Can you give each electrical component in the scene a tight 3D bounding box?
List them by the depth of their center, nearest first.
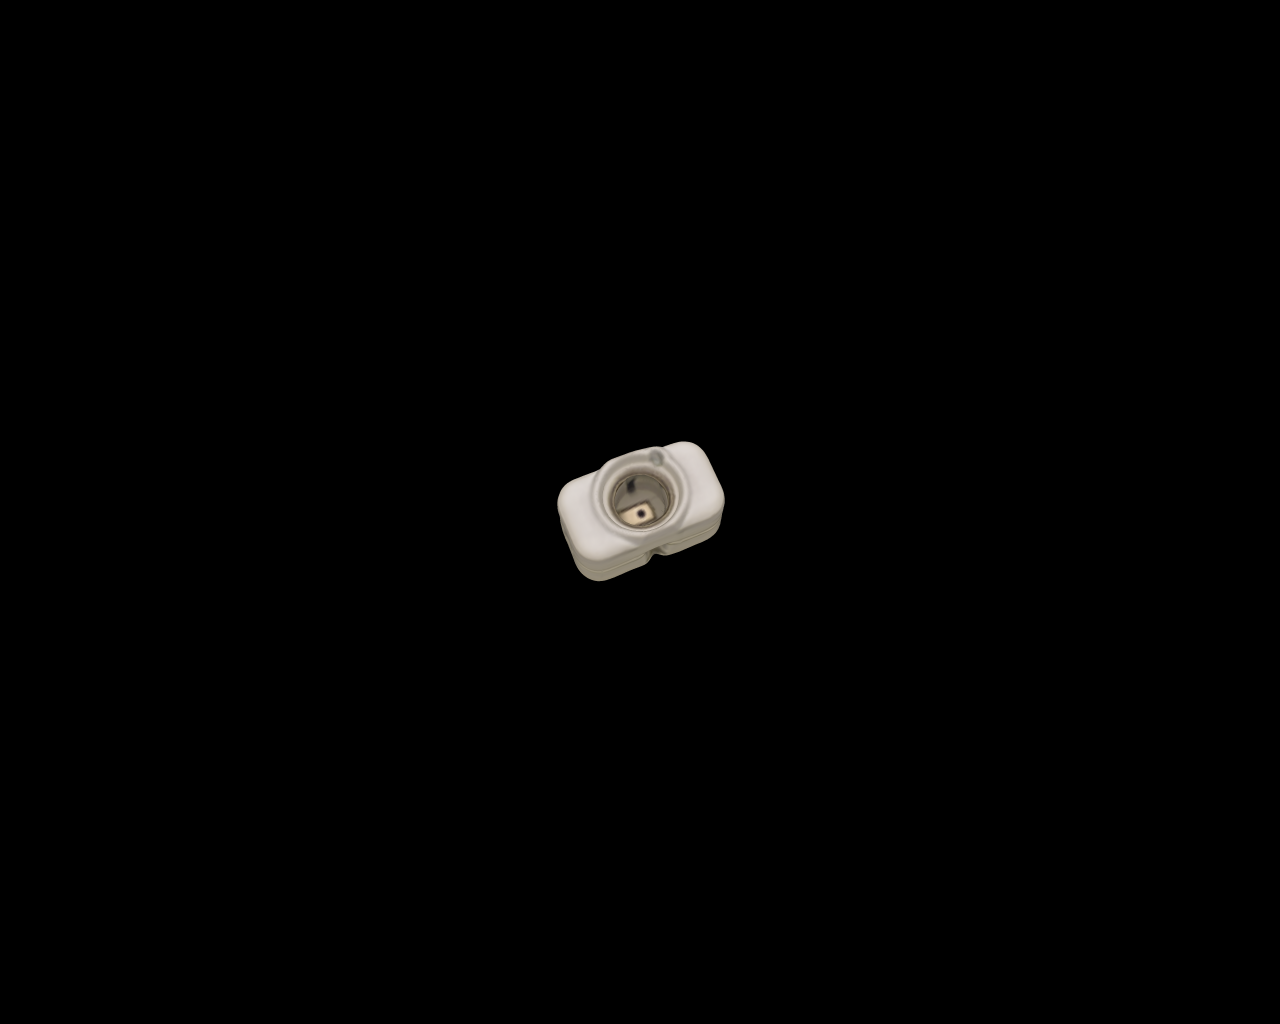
[{"bbox_3d":[0.001,-0.003,0.650,0.095,0.054,0.059,-21,-18,-7],"label":"electrical component"}]
